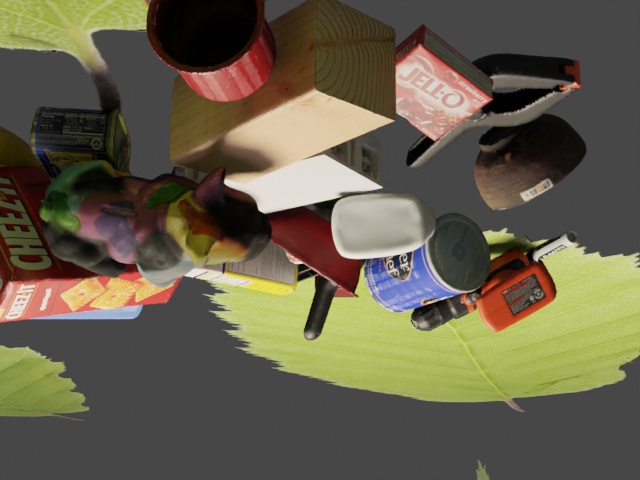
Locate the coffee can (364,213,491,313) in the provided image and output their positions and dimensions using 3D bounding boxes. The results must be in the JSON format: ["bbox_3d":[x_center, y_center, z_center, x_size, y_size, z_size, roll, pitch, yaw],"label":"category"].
[{"bbox_3d":[0.138,0.032,1.393,0.102,0.103,0.141,12,159,-31],"label":"coffee can"}]

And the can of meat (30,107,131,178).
[{"bbox_3d":[-0.245,-0.098,1.102,0.084,0.057,0.102,3,162,0],"label":"can of meat"}]

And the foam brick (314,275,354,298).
[{"bbox_3d":[0.020,0.036,1.461,0.051,0.078,0.053,-1,163,5],"label":"foam brick"}]

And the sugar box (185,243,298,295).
[{"bbox_3d":[-0.110,0.010,1.364,0.176,0.093,0.048,13,158,-30],"label":"sugar box"}]

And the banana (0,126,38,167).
[{"bbox_3d":[-0.347,-0.090,1.141,0.069,0.037,0.197,-26,157,1],"label":"banana"}]

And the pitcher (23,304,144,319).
[{"bbox_3d":[-0.367,0.045,1.468,0.242,0.149,0.145,5,147,-21],"label":"pitcher"}]

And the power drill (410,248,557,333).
[{"bbox_3d":[0.217,0.073,1.408,0.184,0.057,0.188,-31,-171,-6],"label":"power drill"}]

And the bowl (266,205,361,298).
[{"bbox_3d":[-0.008,0.002,1.245,0.162,0.055,0.162,34,179,1],"label":"bowl"}]

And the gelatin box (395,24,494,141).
[{"bbox_3d":[0.095,-0.135,0.931,0.089,0.030,0.073,32,134,-25],"label":"gelatin box"}]

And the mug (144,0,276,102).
[{"bbox_3d":[-0.091,-0.166,0.847,0.117,0.093,0.081,30,173,15],"label":"mug"}]

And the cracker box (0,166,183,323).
[{"bbox_3d":[-0.271,-0.004,1.139,0.213,0.164,0.072,-4,139,-44],"label":"cracker box"}]

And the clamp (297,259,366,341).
[{"bbox_3d":[0.002,0.035,1.406,0.120,0.171,0.039,39,-173,36],"label":"clamp"}]

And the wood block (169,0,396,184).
[{"bbox_3d":[-0.038,-0.126,0.942,0.090,0.090,0.207,16,157,-38],"label":"wood block"}]

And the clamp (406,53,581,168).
[{"bbox_3d":[0.141,-0.126,1.000,0.210,0.036,0.164,-7,152,21],"label":"clamp"}]

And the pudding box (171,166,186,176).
[{"bbox_3d":[-0.129,-0.048,1.271,0.113,0.039,0.090,6,161,-16],"label":"pudding box"}]

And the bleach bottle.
[{"bbox_3d":[0.081,-0.018,1.234,0.102,0.068,0.250,-5,180,9],"label":"bleach bottle"}]

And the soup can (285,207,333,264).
[{"bbox_3d":[0.011,-0.007,1.342,0.102,0.068,0.068,-6,161,23],"label":"soup can"}]

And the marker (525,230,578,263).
[{"bbox_3d":[0.312,0.013,1.455,0.020,0.020,0.121,7,161,-18],"label":"marker"}]
